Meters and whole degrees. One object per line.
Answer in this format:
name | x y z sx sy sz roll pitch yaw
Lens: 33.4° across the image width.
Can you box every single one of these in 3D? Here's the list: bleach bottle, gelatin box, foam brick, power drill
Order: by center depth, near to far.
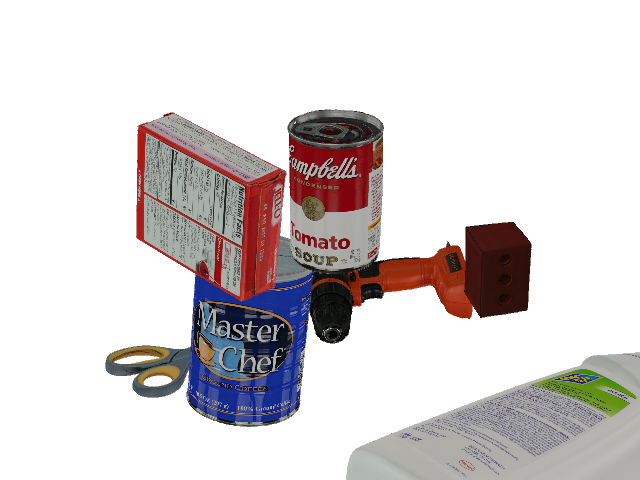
gelatin box | -0.061 -0.019 0.579 0.089 0.073 0.030 28 38 31
bleach bottle | 0.139 0.115 0.590 0.250 0.068 0.103 -15 24 -34
foam brick | 0.176 0.028 1.065 0.053 0.078 0.051 -8 28 -8
power drill | 0.078 0.057 1.230 0.187 0.057 0.184 -1 28 -1

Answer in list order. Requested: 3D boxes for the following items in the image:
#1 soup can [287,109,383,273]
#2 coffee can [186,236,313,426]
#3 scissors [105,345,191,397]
soup can | 0.010 -0.036 0.773 0.068 0.102 0.068 0 27 0
coffee can | -0.061 0.075 0.929 0.103 0.140 0.103 5 20 -2
scissors | -0.130 0.133 1.161 0.201 0.016 0.096 -4 28 -22
